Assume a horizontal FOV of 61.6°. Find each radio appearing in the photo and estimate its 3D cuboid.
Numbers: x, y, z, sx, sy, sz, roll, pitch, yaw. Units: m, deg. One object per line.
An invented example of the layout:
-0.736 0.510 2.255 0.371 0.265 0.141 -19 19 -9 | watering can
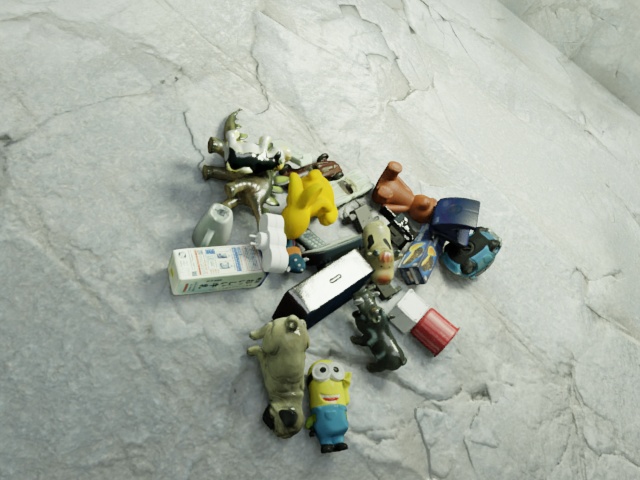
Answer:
0.008 0.119 1.179 0.229 0.131 0.073 -28 70 -38 | radio

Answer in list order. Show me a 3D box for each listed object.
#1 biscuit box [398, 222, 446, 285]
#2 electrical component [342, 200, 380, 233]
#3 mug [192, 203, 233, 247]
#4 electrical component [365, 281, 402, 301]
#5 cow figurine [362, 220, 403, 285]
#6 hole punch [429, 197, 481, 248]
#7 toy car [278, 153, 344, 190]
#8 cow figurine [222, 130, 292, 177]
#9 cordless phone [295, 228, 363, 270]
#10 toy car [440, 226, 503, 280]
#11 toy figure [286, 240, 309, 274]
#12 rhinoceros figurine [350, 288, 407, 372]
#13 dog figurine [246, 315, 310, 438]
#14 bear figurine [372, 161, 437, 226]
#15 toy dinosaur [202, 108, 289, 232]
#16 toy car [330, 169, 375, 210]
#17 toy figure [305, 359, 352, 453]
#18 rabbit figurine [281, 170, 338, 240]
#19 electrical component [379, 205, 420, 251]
0.274 0.031 1.410 0.062 0.059 0.203 61 43 -25 | biscuit box
0.105 -0.063 1.425 0.102 0.045 0.078 -37 106 -38 | electrical component
-0.238 -0.023 1.180 0.081 0.107 0.109 30 46 -2 | mug
0.157 0.119 1.326 0.094 0.021 0.063 -19 67 -36 | electrical component
0.144 0.030 1.297 0.085 0.127 0.195 3 43 -5 | cow figurine
0.354 -0.057 1.402 0.116 0.092 0.142 22 52 0 | hole punch
-0.018 -0.180 1.444 0.202 0.053 0.089 -23 65 -35 | toy car
-0.138 -0.188 1.237 0.167 0.068 0.098 6 55 -25 | cow figurine
-0.002 -0.005 1.312 0.146 0.088 0.184 -20 48 -36 | cordless phone
0.416 0.044 1.452 0.162 0.102 0.109 -35 44 1 | toy car
-0.077 0.025 1.243 0.155 0.064 0.057 54 8 32 | toy figure
0.123 0.201 1.191 0.073 0.112 0.190 -15 72 -32 | rhinoceros figurine
-0.059 0.259 1.023 0.121 0.172 0.191 -7 52 -18 | dog figurine
0.245 -0.112 1.478 0.196 0.132 0.120 26 72 -1 | bear figurine
-0.187 -0.184 1.333 0.198 0.105 0.472 0 52 -33 | toy dinosaur
0.070 -0.136 1.450 0.202 0.056 0.073 -30 73 -38 | toy car
0.012 0.326 1.065 0.082 0.089 0.180 13 59 -35 | toy figure
-0.032 -0.075 1.243 0.122 0.162 0.173 25 49 14 | rabbit figurine
0.198 -0.036 1.421 0.119 0.075 0.048 48 49 0 | electrical component
